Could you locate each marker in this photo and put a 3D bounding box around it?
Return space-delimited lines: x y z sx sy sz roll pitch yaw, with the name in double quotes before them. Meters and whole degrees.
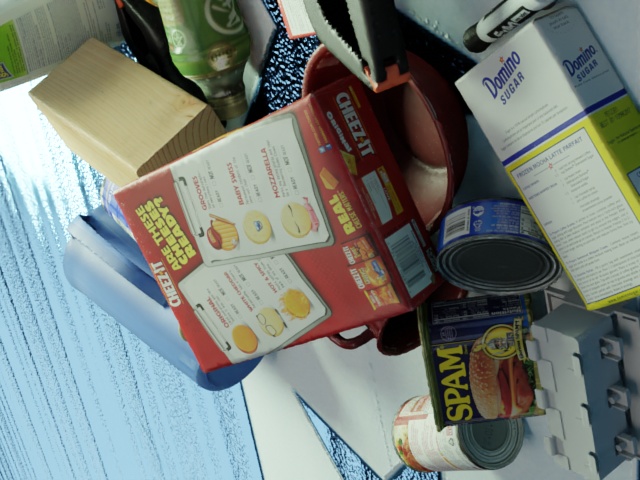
"marker" 0.114 -0.137 0.656 0.020 0.020 0.121 62 169 -2

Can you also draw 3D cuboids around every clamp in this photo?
"clamp" -0.159 -0.172 1.068 0.120 0.039 0.171 -21 98 57
"clamp" -0.002 -0.190 0.711 0.210 0.036 0.165 65 160 2

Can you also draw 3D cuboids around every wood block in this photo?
"wood block" -0.176 -0.104 1.010 0.206 0.090 0.090 33 161 41

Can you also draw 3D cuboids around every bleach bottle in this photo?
"bleach bottle" -0.299 -0.203 1.039 0.068 0.250 0.102 26 136 46

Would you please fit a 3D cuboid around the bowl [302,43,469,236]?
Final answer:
"bowl" 0.058 -0.082 0.788 0.162 0.055 0.162 38 143 35

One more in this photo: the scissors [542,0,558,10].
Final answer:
"scissors" 0.066 -0.187 0.639 0.202 0.016 0.096 25 169 20

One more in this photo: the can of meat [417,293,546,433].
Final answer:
"can of meat" 0.121 0.090 0.799 0.057 0.084 0.102 -84 -16 -61

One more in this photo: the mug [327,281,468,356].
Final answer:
"mug" 0.049 0.039 0.853 0.082 0.117 0.093 48 172 31

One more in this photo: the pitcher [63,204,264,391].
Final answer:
"pitcher" -0.173 0.058 1.192 0.243 0.148 0.145 35 130 32

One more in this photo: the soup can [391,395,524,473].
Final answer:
"soup can" 0.115 0.161 0.899 0.068 0.068 0.102 62 150 -2

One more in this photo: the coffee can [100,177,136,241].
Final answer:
"coffee can" -0.147 -0.026 1.109 0.140 0.102 0.103 41 145 32

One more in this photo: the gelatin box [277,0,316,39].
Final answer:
"gelatin box" 0.000 -0.195 0.807 0.089 0.030 0.073 6 119 56

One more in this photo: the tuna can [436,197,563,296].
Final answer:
"tuna can" 0.124 0.005 0.734 0.086 0.086 0.033 128 154 -59

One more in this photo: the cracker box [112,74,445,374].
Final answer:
"cracker box" -0.033 -0.006 0.797 0.214 0.072 0.164 -21 98 38

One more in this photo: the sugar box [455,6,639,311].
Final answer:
"sugar box" 0.163 -0.048 0.665 0.176 0.048 0.093 63 151 4
